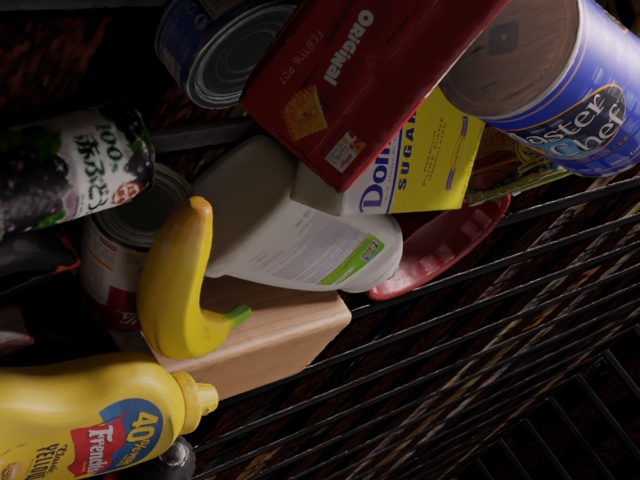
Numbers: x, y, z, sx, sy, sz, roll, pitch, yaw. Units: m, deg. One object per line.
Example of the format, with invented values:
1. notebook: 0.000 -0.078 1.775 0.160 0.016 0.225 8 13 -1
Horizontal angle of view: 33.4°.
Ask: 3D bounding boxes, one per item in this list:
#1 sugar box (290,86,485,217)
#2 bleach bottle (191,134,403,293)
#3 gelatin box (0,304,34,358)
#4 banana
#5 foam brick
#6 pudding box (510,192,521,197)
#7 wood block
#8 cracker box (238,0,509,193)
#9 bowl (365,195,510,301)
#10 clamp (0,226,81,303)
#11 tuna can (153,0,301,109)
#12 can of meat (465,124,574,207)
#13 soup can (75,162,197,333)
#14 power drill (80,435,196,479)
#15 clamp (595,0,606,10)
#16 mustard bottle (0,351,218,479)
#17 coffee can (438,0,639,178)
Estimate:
1. sugar box: 0.054 -0.066 0.723 0.175 0.048 0.093 -9 116 -59
2. bleach bottle: -0.005 0.001 0.807 0.103 0.068 0.250 -40 154 12
3. gelatin box: -0.230 0.070 0.642 0.073 0.030 0.089 -22 178 30
4. banana: -0.082 0.034 0.646 0.069 0.037 0.198 -55 167 -16
5. foam brick: -0.177 0.066 0.699 0.051 0.078 0.052 -49 156 27
6. pudding box: 0.204 -0.095 1.007 0.113 0.039 0.090 -42 158 13
7. wood block: -0.085 0.071 0.844 0.205 0.090 0.091 -12 151 -48
8. cracker box: 0.063 -0.138 0.509 0.164 0.072 0.213 -49 -177 34
9. bowl: 0.096 -0.013 0.992 0.162 0.055 0.162 -30 160 -13
10. clamp: -0.219 0.028 0.604 0.120 0.039 0.171 -29 169 36
11. tuna can: -0.044 -0.110 0.573 0.086 0.034 0.086 -31 160 -13
12. can of meat: 0.148 -0.080 0.831 0.102 0.084 0.057 -20 175 42
13. soup can: -0.116 0.005 0.672 0.068 0.068 0.102 -24 157 -30
14. power drill: -0.187 0.164 0.769 0.185 0.187 0.057 119 -10 -52
15. clamp: 0.161 -0.190 0.716 0.164 0.036 0.210 -17 151 -24
16. mustard bottle: -0.145 0.109 0.647 0.191 0.058 0.096 -4 136 -40
17. coffee can: 0.156 -0.108 0.699 0.103 0.103 0.140 -44 142 23
